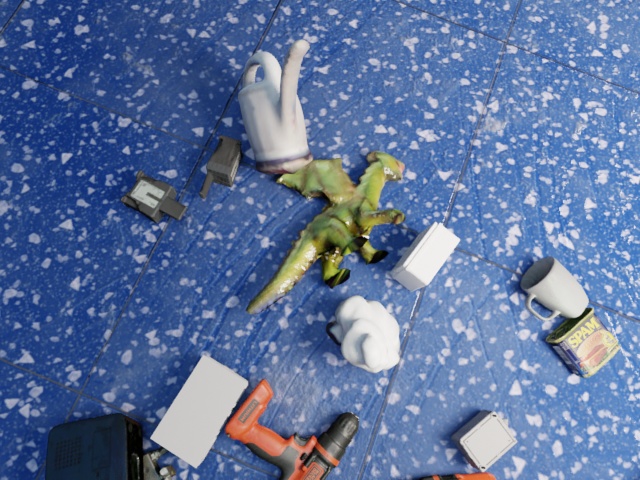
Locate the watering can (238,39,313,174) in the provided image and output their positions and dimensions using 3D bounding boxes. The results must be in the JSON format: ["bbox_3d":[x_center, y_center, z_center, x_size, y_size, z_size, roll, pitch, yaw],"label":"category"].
[{"bbox_3d":[-0.074,-0.223,0.908,0.104,0.349,0.222,-19,104,-18],"label":"watering can"}]

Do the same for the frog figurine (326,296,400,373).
[{"bbox_3d":[0.082,0.157,0.874,0.123,0.157,0.138,-26,78,-12],"label":"frog figurine"}]

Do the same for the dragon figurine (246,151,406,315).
[{"bbox_3d":[0.003,-0.049,0.979,0.412,0.119,0.247,-26,60,-13],"label":"dragon figurine"}]
